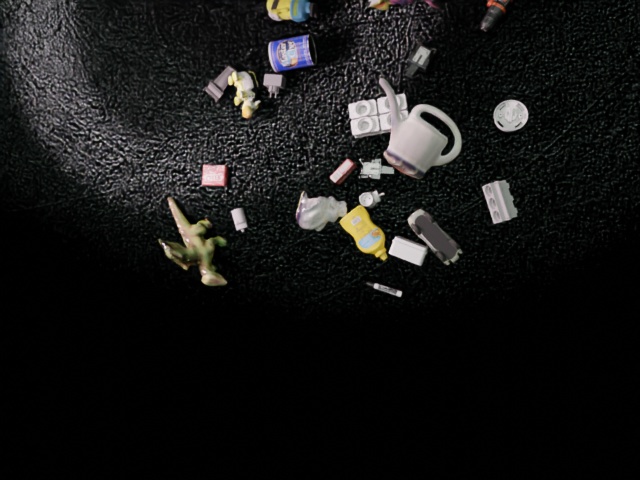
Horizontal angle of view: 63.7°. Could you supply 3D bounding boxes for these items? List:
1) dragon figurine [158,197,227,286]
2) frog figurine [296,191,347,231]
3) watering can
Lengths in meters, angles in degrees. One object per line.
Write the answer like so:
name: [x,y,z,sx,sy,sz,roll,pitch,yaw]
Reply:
dragon figurine: [-0.453,0.008,1.763,0.412,0.244,0.121,45,105,9]
frog figurine: [0.005,-0.086,1.710,0.159,0.125,0.134,15,126,6]
watering can: [0.279,-0.332,1.613,0.346,0.105,0.223,30,101,-14]
